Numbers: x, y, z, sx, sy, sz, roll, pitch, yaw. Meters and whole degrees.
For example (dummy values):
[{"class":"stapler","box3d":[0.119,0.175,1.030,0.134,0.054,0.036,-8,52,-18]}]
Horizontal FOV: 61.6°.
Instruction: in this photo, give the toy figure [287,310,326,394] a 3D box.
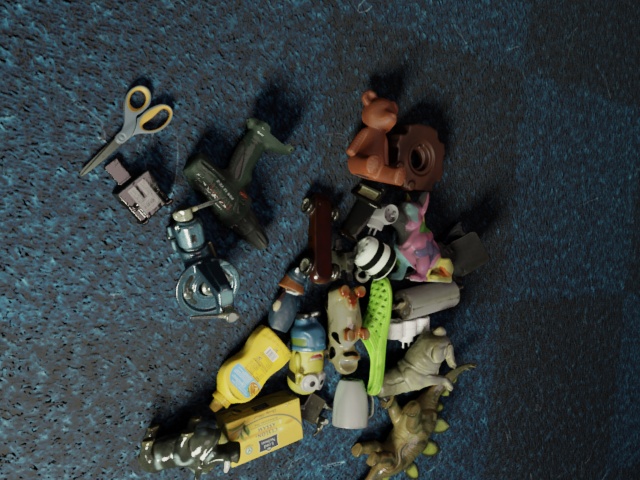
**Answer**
[{"class":"toy figure","box3d":[-0.029,0.243,1.168,0.082,0.089,0.180,0,86,-20]}]

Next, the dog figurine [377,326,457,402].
[{"class":"dog figurine","box3d":[0.215,0.295,1.293,0.191,0.121,0.172,-4,96,-15]}]

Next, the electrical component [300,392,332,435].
[{"class":"electrical component","box3d":[-0.019,0.384,1.207,0.102,0.045,0.078,47,71,-27]}]

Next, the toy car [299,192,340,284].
[{"class":"toy car","box3d":[-0.002,-0.004,1.160,0.089,0.053,0.202,12,67,-35]}]

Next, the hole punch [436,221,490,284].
[{"class":"hole punch","box3d":[0.362,0.026,1.407,0.116,0.092,0.142,-31,117,5]}]

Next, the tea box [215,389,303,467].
[{"class":"tea box","box3d":[-0.126,0.389,1.125,0.169,0.068,0.098,-13,101,-32]}]

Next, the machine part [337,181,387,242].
[{"class":"machine part","box3d":[0.091,-0.065,1.225,0.139,0.084,0.039,-62,148,-2]}]

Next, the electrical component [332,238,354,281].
[{"class":"electrical component","box3d":[0.053,0.044,1.209,0.021,0.063,0.094,-10,99,-31]}]

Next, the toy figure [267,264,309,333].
[{"class":"toy figure","box3d":[-0.067,0.118,1.143,0.058,0.064,0.154,18,77,6]}]

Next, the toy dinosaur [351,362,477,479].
[{"class":"toy dinosaur","box3d":[0.232,0.466,1.349,0.471,0.105,0.198,-48,125,-10]}]

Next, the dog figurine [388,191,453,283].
[{"class":"dog figurine","box3d":[0.245,-0.006,1.307,0.191,0.109,0.219,4,90,-32]}]

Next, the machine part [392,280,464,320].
[{"class":"machine part","box3d":[0.267,0.148,1.352,0.243,0.079,0.079,-11,100,-32]}]

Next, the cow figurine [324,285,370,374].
[{"class":"cow figurine","box3d":[0.048,0.201,1.202,0.085,0.127,0.195,-1,81,-34]}]

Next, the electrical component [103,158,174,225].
[{"class":"electrical component","box3d":[-0.330,-0.093,0.960,0.075,0.048,0.119,-42,117,-23]}]

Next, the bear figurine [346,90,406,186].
[{"class":"bear figurine","box3d":[0.137,-0.231,1.203,0.120,0.132,0.195,20,90,-36]}]

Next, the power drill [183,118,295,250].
[{"class":"power drill","box3d":[-0.141,-0.120,1.068,0.232,0.086,0.207,41,81,-26]}]

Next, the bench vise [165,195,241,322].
[{"class":"bench vise","box3d":[-0.199,0.056,0.953,0.129,0.241,0.223,-9,119,-27]}]

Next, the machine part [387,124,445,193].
[{"class":"machine part","box3d":[0.231,-0.198,1.308,0.179,0.056,0.179,-3,96,-34]}]

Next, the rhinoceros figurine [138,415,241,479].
[{"class":"rhinoceros figurine","box3d":[-0.245,0.396,1.009,0.190,0.073,0.112,-2,96,-7]}]

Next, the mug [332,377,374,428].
[{"class":"mug","box3d":[0.082,0.377,1.253,0.109,0.081,0.107,5,83,-29]}]
